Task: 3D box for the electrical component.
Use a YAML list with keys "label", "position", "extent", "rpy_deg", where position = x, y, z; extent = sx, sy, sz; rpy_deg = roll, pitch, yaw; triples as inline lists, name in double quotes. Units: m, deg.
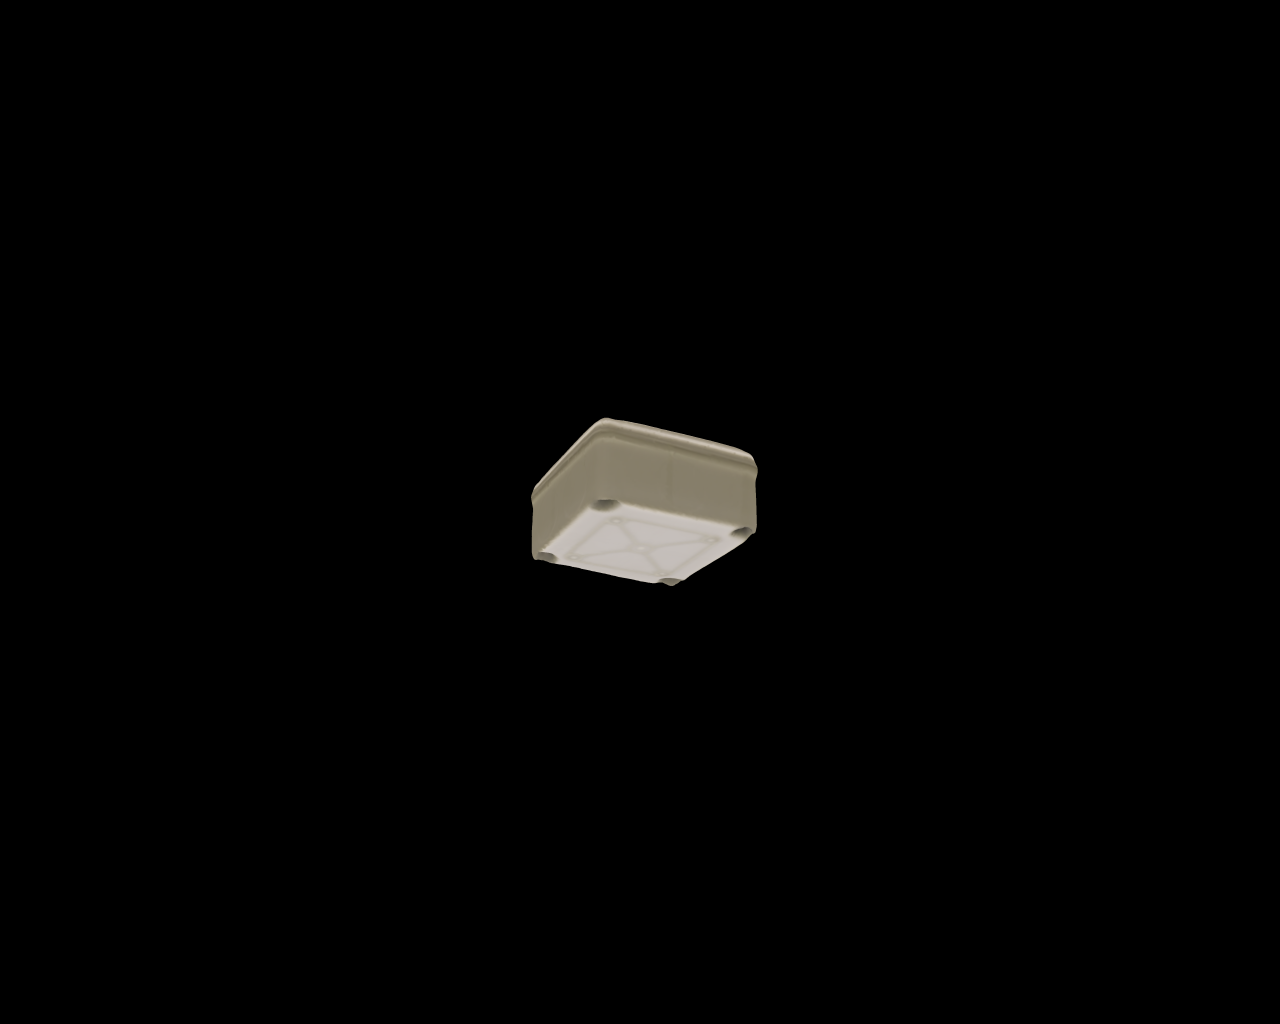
- label: "electrical component"
  position: [0.001, -0.003, 0.650]
  extent: [0.109, 0.056, 0.108]
  rpy_deg: [12, -27, -25]
